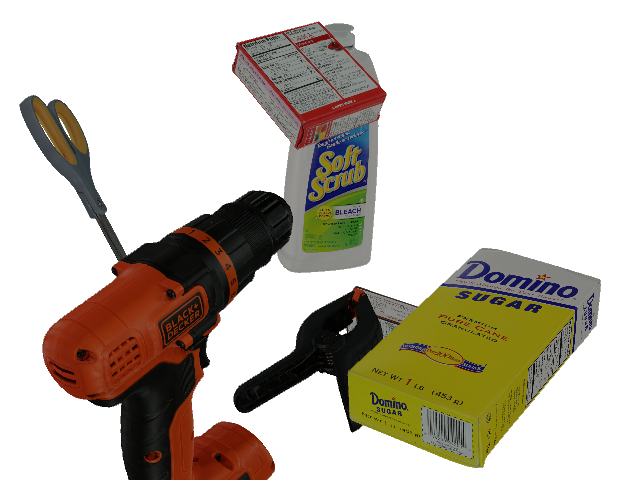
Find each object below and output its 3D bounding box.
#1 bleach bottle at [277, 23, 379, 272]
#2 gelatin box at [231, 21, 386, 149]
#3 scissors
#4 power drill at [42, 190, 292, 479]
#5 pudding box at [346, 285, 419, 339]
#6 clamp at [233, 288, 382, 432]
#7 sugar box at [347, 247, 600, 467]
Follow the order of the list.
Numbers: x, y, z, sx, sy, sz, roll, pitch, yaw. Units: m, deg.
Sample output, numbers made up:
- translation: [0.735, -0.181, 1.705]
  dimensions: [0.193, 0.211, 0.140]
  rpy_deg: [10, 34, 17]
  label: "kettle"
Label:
- translation: [0.007, -0.093, 1.082]
  dimensions: [0.102, 0.251, 0.068]
  rpy_deg: [-5, 28, -12]
  label: "bleach bottle"
- translation: [-0.009, -0.112, 0.756]
  dimensions: [0.073, 0.089, 0.030]
  rpy_deg: [-23, -31, -30]
  label: "gelatin box"
- translation: [-0.201, -0.045, 0.946]
  dimensions: [0.016, 0.201, 0.096]
  rpy_deg: [-25, 23, 11]
  label: "scissors"
- translation: [-0.074, 0.080, 0.636]
  dimensions: [0.057, 0.188, 0.184]
  rpy_deg: [18, 39, 34]
  label: "power drill"
- translation: [0.085, 0.110, 1.248]
  dimensions: [0.114, 0.090, 0.039]
  rpy_deg: [16, 46, 25]
  label: "pudding box"
- translation: [0.015, 0.106, 0.946]
  dimensions: [0.120, 0.039, 0.171]
  rpy_deg: [17, 44, 27]
  label: "clamp"
- translation: [0.104, 0.068, 0.692]
  dimensions: [0.093, 0.048, 0.175]
  rpy_deg: [17, 38, 31]
  label: "sugar box"
